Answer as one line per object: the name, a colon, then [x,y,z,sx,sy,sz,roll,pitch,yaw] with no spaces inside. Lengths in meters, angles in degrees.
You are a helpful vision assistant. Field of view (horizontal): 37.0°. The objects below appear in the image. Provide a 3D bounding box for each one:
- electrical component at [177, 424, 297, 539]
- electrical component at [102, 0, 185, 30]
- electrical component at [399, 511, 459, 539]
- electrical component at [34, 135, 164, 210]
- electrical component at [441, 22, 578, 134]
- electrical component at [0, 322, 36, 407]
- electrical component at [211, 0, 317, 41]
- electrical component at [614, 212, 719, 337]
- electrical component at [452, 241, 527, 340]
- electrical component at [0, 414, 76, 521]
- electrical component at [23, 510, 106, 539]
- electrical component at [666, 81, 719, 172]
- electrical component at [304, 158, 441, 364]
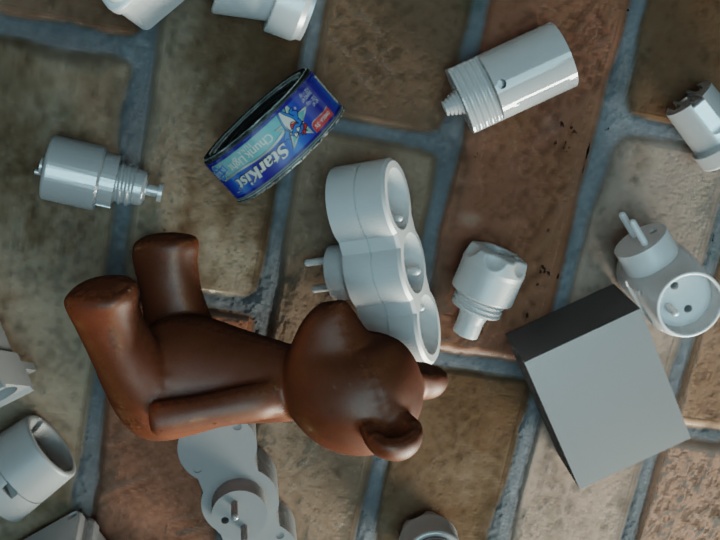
electrical component: [-0.080,0.155,0.718,0.052,0.073,0.138,-19,109,-1]
electrical component: [-0.117,-0.209,0.588,0.109,0.056,0.108,-38,82,6]
electrical component: [0.052,0.201,0.755,0.043,0.062,0.043,-2,108,-6]
electrical component: [-0.160,-0.056,0.659,0.078,0.040,0.040,12,106,-11]
electrical component: [0.089,-0.117,0.668,0.081,0.043,0.043,-25,109,1]
electrical component: [-0.277,0.073,0.670,0.121,0.078,0.063,-26,79,2]
electrical component: [-0.055,-0.164,0.635,0.055,0.045,0.045,18,105,-12]
electrical component: [0.191,-0.004,0.699,0.043,0.077,0.079,-34,108,4]
electrical component: [0.081,0.015,0.709,0.043,0.043,0.062,18,106,-12]
electrical component: [-0.220,0.128,0.704,0.047,0.055,0.055,-36,108,1]
electrical component: [-0.220,0.223,0.721,0.113,0.078,0.057,-30,111,3]
electrical component: [0.226,-0.093,0.695,0.040,0.040,0.046,-40,102,6]
electrical component: [0.000,0.000,0.691,0.074,0.052,0.138,-7,110,21]
